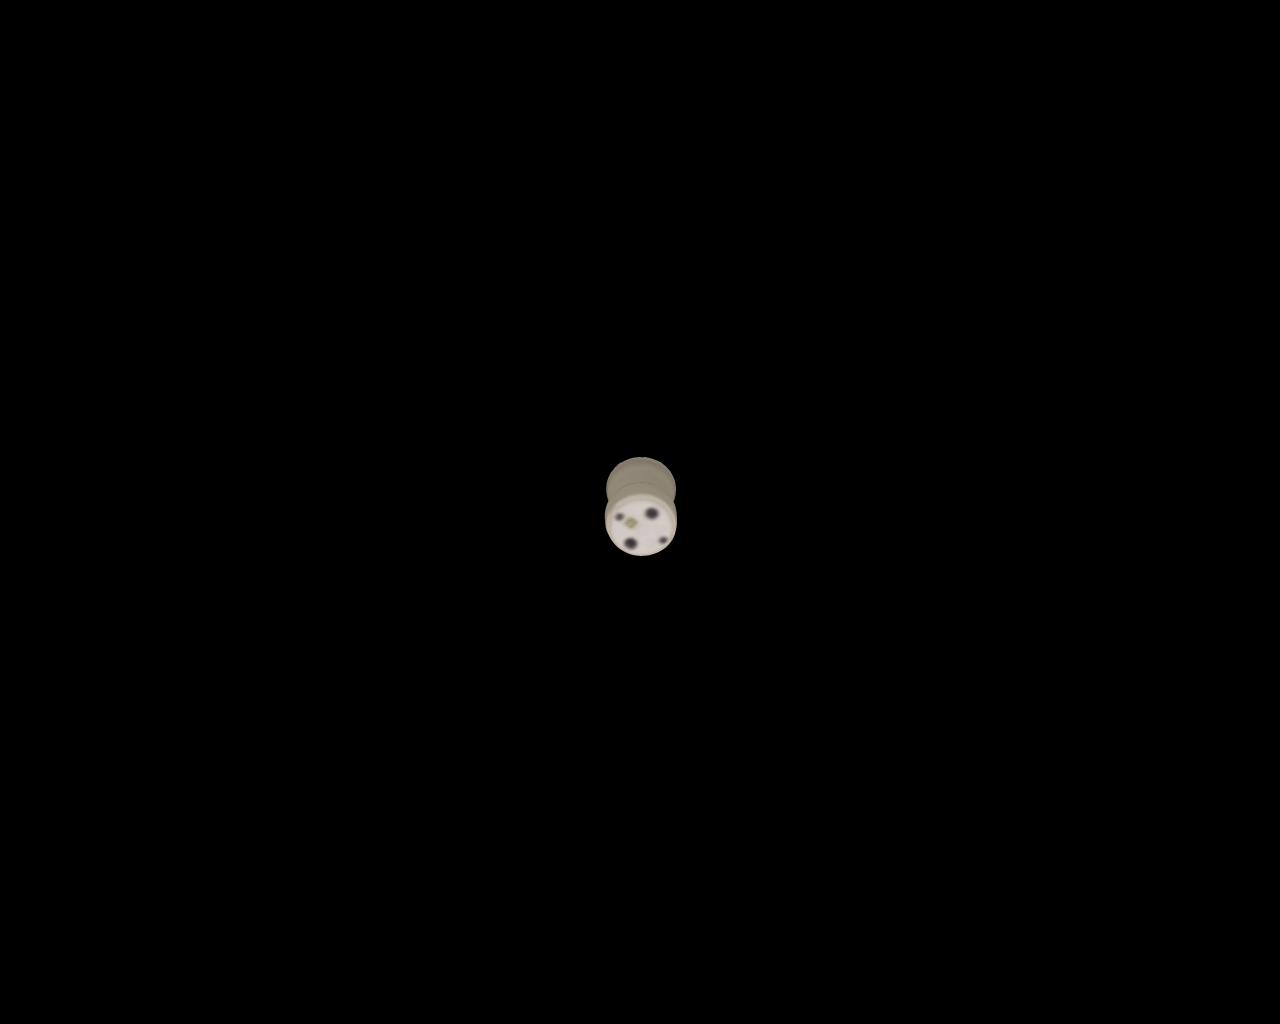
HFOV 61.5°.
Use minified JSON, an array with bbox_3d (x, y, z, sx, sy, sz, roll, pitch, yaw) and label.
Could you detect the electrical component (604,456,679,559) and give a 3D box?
[{"bbox_3d":[0.001,-0.003,0.650,0.045,0.044,0.055,0,27,0],"label":"electrical component"}]
